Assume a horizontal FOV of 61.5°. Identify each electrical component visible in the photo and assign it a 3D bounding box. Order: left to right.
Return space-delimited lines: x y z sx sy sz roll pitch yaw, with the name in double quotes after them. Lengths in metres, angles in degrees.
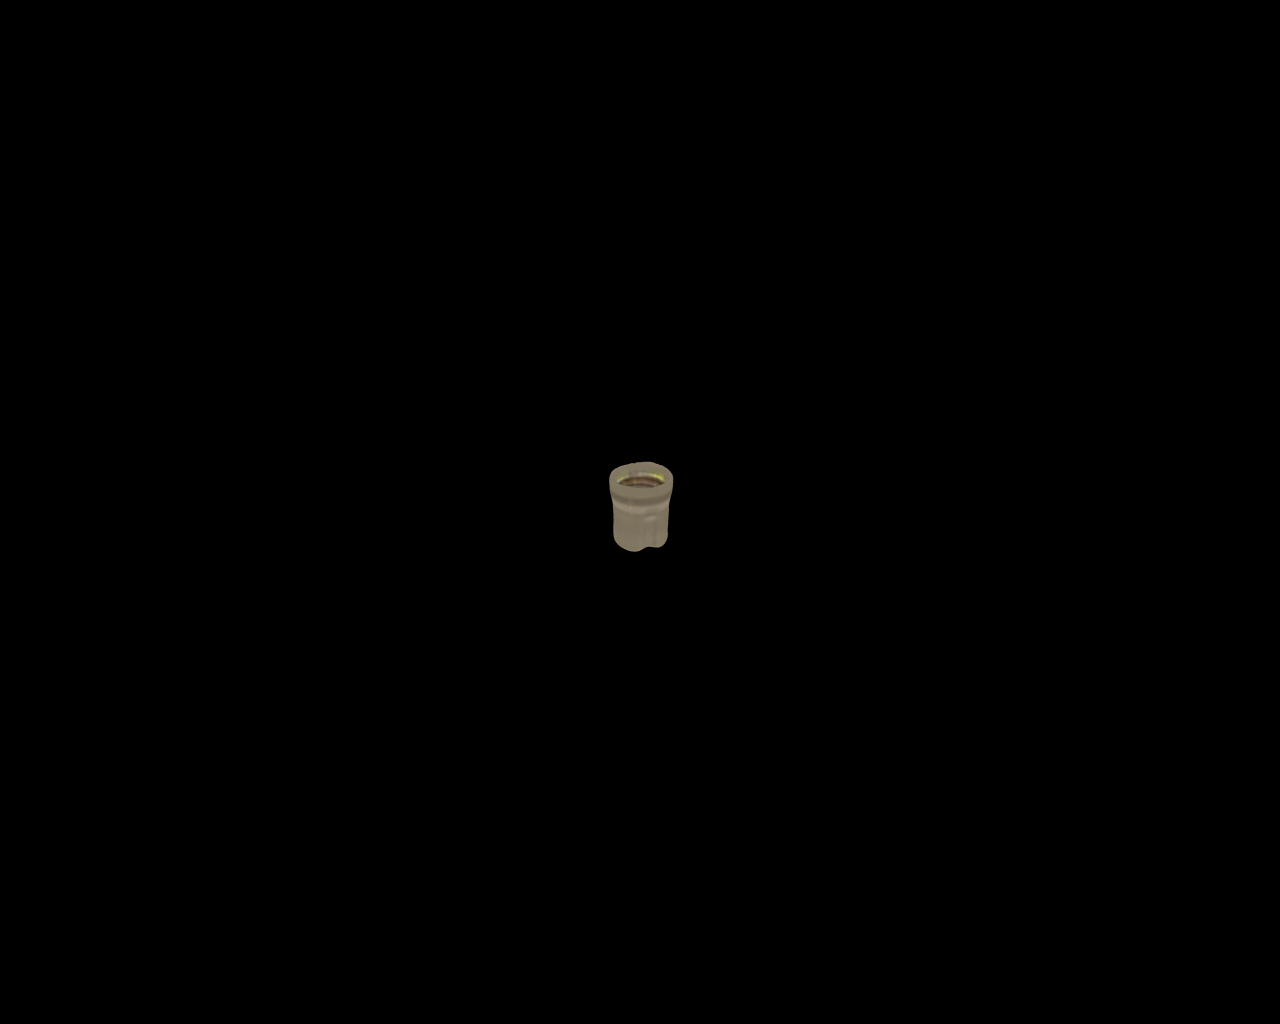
0.001 -0.003 0.650 0.040 0.046 0.040 0 26 0 "electrical component"
